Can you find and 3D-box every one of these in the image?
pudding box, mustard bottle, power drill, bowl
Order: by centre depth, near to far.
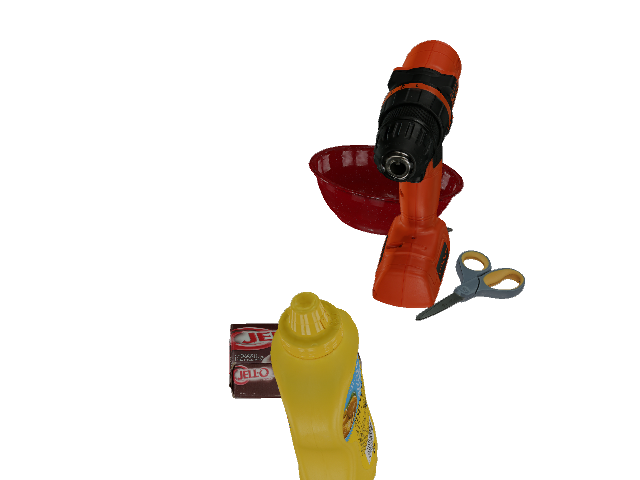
[{"bbox_3d":[0.003,0.102,0.727,0.058,0.096,0.191,1,-42,10],"label":"mustard bottle"},{"bbox_3d":[0.074,-0.042,0.834,0.057,0.188,0.184,10,35,12],"label":"power drill"},{"bbox_3d":[-0.024,0.104,0.944,0.113,0.039,0.090,1,18,-6],"label":"pudding box"},{"bbox_3d":[0.066,-0.048,1.113,0.162,0.055,0.162,6,23,-3],"label":"bowl"}]

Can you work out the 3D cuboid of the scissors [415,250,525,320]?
[{"bbox_3d":[0.163,0.051,1.287,0.201,0.016,0.096,-8,39,-36],"label":"scissors"}]
